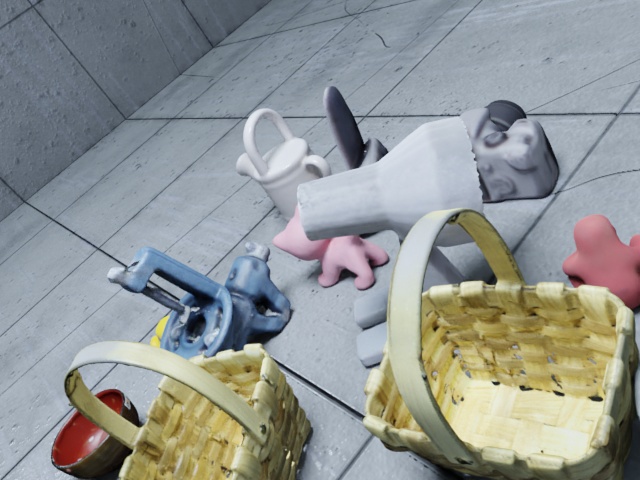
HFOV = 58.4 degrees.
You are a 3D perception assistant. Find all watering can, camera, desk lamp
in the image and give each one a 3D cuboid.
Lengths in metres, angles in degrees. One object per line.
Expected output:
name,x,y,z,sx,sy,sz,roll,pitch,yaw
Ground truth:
watering can,-0.061,-0.113,0.898,0.172,0.194,0.101,-18,35,27
camera,0.227,-0.127,0.730,0.142,0.101,0.137,0,45,44
desk lamp,0.084,0.003,0.576,0.203,0.214,0.118,-25,32,16

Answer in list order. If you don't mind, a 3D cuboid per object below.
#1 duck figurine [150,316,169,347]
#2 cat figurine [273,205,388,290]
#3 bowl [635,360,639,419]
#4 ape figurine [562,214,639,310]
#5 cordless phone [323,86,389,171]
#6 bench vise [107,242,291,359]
duck figurine,-0.180,0.135,0.775,0.104,0.086,0.077,-23,33,19
cat figurine,0.007,0.003,0.746,0.127,0.118,0.067,-4,43,41
bowl,0.295,0.112,0.357,0.167,0.075,0.167,-25,32,17
ape figurine,0.256,0.014,0.514,0.077,0.092,0.076,-9,39,36
cordless phone,0.043,-0.113,0.806,0.094,0.185,0.147,-23,33,19
bench vise,-0.149,0.069,0.705,0.121,0.220,0.207,-15,36,30
